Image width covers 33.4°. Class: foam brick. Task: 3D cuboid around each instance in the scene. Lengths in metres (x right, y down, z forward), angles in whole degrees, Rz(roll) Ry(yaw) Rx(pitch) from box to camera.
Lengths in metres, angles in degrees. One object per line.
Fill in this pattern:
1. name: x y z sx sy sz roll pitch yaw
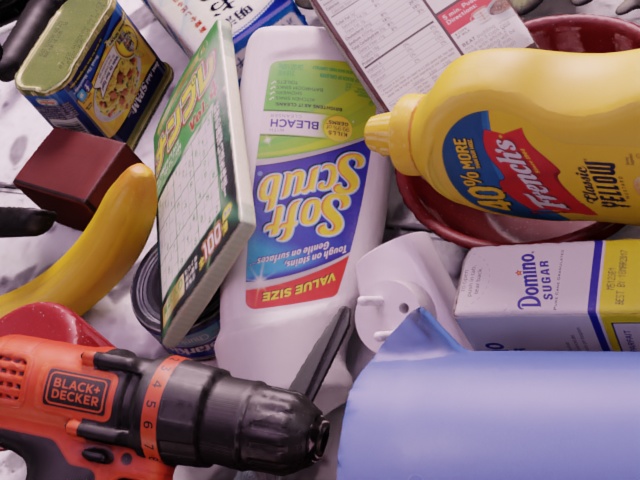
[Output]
1. foam brick: -0.160 -0.038 0.740 0.078 0.053 0.051 15 66 35

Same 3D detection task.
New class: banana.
1. banana: -0.164 0.022 0.678 0.198 0.069 0.037 -33 59 18

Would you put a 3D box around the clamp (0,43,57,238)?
1. clamp: -0.270 -0.034 0.761 0.210 0.036 0.164 -32 62 30

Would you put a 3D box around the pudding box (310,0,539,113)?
1. pudding box: 0.056 -0.117 0.588 0.090 0.039 0.113 -32 68 5

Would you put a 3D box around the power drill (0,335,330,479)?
1. power drill: -0.097 0.145 0.509 0.185 0.057 0.187 8 78 20

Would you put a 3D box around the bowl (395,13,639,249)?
1. bowl: 0.125 -0.047 0.586 0.162 0.055 0.162 -15 50 19

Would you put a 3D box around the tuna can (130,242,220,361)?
1. tuna can: -0.072 0.029 0.653 0.086 0.033 0.086 -15 50 19

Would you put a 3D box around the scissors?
1. scissors: -0.025 0.136 0.521 0.202 0.016 0.096 -49 56 12

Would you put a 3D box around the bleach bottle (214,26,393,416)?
1. bleach bottle: -0.004 0.001 0.604 0.102 0.068 0.251 4 66 -4

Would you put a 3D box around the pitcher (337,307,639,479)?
1. pitcher: 0.137 0.115 0.421 0.243 0.149 0.145 -5 39 22

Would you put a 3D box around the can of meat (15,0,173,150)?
1. can of meat: -0.164 -0.119 0.781 0.058 0.084 0.102 7 60 31

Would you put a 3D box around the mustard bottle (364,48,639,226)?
1. mustard bottle: 0.105 -0.046 0.491 0.192 0.096 0.058 6 60 35

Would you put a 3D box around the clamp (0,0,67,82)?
1. clamp: -0.247 -0.215 0.932 0.120 0.039 0.171 29 70 35

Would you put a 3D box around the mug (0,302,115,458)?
1. mug: -0.163 0.093 0.622 0.117 0.081 0.093 -20 49 14

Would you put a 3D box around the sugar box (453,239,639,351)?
1. sugar box: 0.158 0.038 0.478 0.176 0.093 0.048 0 56 28
